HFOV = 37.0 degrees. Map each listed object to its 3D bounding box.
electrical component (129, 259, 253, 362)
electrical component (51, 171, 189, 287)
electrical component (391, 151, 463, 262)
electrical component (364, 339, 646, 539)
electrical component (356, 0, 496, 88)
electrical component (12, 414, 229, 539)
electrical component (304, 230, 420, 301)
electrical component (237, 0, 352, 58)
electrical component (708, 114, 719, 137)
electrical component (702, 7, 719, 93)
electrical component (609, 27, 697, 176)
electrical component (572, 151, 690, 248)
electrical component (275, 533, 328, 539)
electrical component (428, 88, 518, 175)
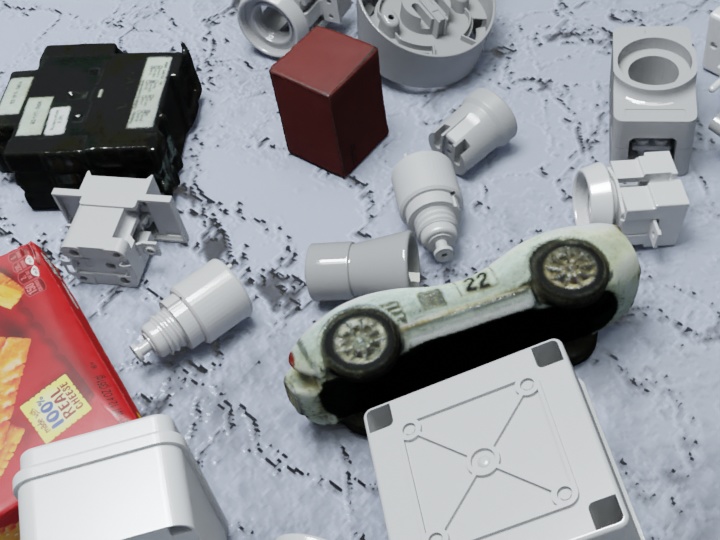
[{"bbox_3d":[-0.099,0.027,0.631,0.078,0.040,0.040,-36,55,-19],"label":"electrical component"},{"bbox_3d":[-0.156,-0.025,0.682,0.081,0.042,0.063,5,54,13],"label":"electrical component"},{"bbox_3d":[0.044,-0.038,0.661,0.040,0.040,0.078,-11,50,0],"label":"electrical component"},{"bbox_3d":[0.067,0.103,0.512,0.109,0.056,0.108,-22,46,10],"label":"electrical component"},{"bbox_3d":[0.044,-0.179,0.756,0.099,0.064,0.099,3,55,-4],"label":"electrical component"},{"bbox_3d":[-0.107,0.124,0.506,0.078,0.113,0.057,-15,53,-3],"label":"electrical component"},{"bbox_3d":[0.000,0.000,0.638,0.065,0.044,0.044,-3,51,13],"label":"electrical component"},{"bbox_3d":[-0.054,-0.194,0.794,0.078,0.058,0.057,18,53,22],"label":"electrical component"},{"bbox_3d":[0.241,-0.074,0.657,0.035,0.035,0.061,-39,66,-21],"label":"electrical component"},{"bbox_3d":[0.259,-0.132,0.698,0.076,0.047,0.083,-38,55,-21],"label":"electrical component"},{"bbox_3d":[0.186,-0.112,0.689,0.050,0.055,0.089,2,51,11],"label":"electrical component"},{"bbox_3d":[0.159,-0.041,0.642,0.055,0.048,0.066,-4,51,-4],"label":"electrical component"},{"bbox_3d":[-0.028,0.159,0.508,0.045,0.045,0.055,8,53,15],"label":"electrical component"},{"bbox_3d":[0.073,-0.089,0.700,0.046,0.040,0.040,-41,56,-16],"label":"electrical component"}]
